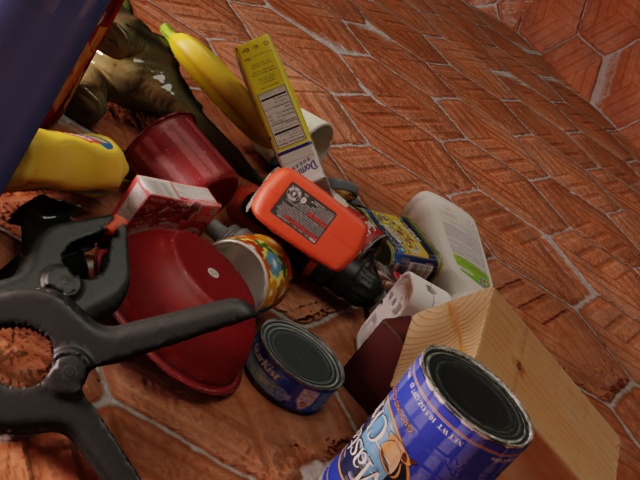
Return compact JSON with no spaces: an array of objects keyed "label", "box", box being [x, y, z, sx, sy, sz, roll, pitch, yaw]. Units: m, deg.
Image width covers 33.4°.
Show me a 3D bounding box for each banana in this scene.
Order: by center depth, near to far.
[{"label":"banana","box":[-0.101,-0.165,1.188,0.197,0.037,0.069,48,12,-26]}]

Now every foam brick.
[{"label":"foam brick","box":[0.065,0.114,0.977,0.051,0.078,0.052,49,25,25]}]

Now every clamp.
[{"label":"clamp","box":[-0.151,0.079,0.685,0.210,0.164,0.036,27,-16,-4]},{"label":"clamp","box":[-0.196,0.036,0.750,0.120,0.039,0.171,34,43,-13]}]

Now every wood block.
[{"label":"wood block","box":[0.166,0.150,0.925,0.206,0.090,0.090,48,40,-22]}]

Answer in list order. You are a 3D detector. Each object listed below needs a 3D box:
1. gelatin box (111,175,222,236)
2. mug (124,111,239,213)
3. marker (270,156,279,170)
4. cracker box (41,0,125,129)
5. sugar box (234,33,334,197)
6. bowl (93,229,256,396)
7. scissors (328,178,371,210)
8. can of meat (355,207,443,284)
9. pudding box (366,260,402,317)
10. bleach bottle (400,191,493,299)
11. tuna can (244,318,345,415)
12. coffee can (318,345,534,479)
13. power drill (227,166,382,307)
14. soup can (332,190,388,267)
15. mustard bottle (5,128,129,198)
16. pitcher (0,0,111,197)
[{"label":"gelatin box","box":[-0.141,-0.016,0.942,0.089,0.073,0.030,9,36,-50]},{"label":"mug","box":[-0.132,-0.059,1.040,0.081,0.093,0.117,49,-12,16]},{"label":"marker","box":[-0.029,-0.076,1.255,0.020,0.020,0.121,46,8,23]},{"label":"cracker box","box":[-0.238,-0.195,0.969,0.072,0.214,0.164,33,22,-6]},{"label":"sugar box","box":[-0.035,-0.118,1.117,0.093,0.048,0.176,65,1,-72]},{"label":"bowl","box":[-0.103,0.045,0.856,0.162,0.055,0.162,44,16,-17]},{"label":"scissors","box":[0.016,-0.048,1.292,0.096,0.016,0.201,3,-9,10]},{"label":"can of meat","box":[0.080,0.011,1.233,0.083,0.057,0.102,11,32,-42]},{"label":"pudding box","box":[0.093,0.079,1.138,0.090,0.039,0.113,27,24,-23]},{"label":"bleach bottle","box":[0.159,0.039,1.287,0.102,0.068,0.251,28,26,-18]},{"label":"tuna can","box":[-0.023,0.108,0.917,0.086,0.034,0.086,30,23,-14]},{"label":"coffee can","box":[0.078,0.165,0.809,0.102,0.140,0.103,30,23,-14]},{"label":"power drill","box":[-0.007,0.001,1.028,0.184,0.057,0.188,34,-11,-2]},{"label":"soup can","box":[0.014,-0.011,1.165,0.102,0.069,0.068,41,23,14]},{"label":"mustard bottle","box":[-0.224,-0.067,0.916,0.096,0.058,0.191,9,3,23]},{"label":"pitcher","box":[-0.258,-0.116,0.744,0.149,0.243,0.145,18,25,-50]}]
